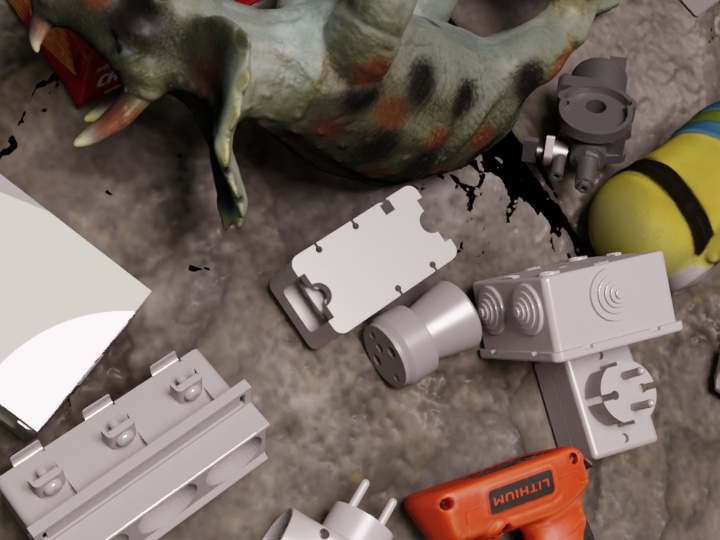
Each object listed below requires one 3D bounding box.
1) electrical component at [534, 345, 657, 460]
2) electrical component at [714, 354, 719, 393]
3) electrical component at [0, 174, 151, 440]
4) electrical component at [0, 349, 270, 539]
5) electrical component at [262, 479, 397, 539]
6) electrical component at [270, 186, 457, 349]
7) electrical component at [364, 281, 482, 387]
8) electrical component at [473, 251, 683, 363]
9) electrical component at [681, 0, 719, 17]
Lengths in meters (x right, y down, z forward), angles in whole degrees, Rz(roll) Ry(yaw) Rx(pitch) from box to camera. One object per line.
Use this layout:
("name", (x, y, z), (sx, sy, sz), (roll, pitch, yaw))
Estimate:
("electrical component", (0.149, 0.075, 0.637), (0.047, 0.077, 0.065), (-11, 79, -22))
("electrical component", (0.257, 0.056, 0.701), (0.043, 0.043, 0.062), (25, 67, -12))
("electrical component", (-0.195, 0.005, 0.540), (0.150, 0.062, 0.089), (39, 66, -6))
("electrical component", (-0.113, 0.099, 0.541), (0.121, 0.078, 0.063), (-34, 66, -25))
("electrical component", (-0.008, 0.151, 0.576), (0.077, 0.044, 0.079), (36, 67, -7))
("electrical component", (0.000, 0.000, 0.615), (0.089, 0.056, 0.050), (-34, 88, -25))
("electrical component", (0.036, 0.037, 0.624), (0.055, 0.045, 0.045), (-28, 86, -24))
("electrical component", (0.124, 0.020, 0.633), (0.100, 0.100, 0.048), (-12, 92, -23))
("electrical component", (0.251, -0.232, 0.761), (0.065, 0.077, 0.047), (47, 66, -2))
